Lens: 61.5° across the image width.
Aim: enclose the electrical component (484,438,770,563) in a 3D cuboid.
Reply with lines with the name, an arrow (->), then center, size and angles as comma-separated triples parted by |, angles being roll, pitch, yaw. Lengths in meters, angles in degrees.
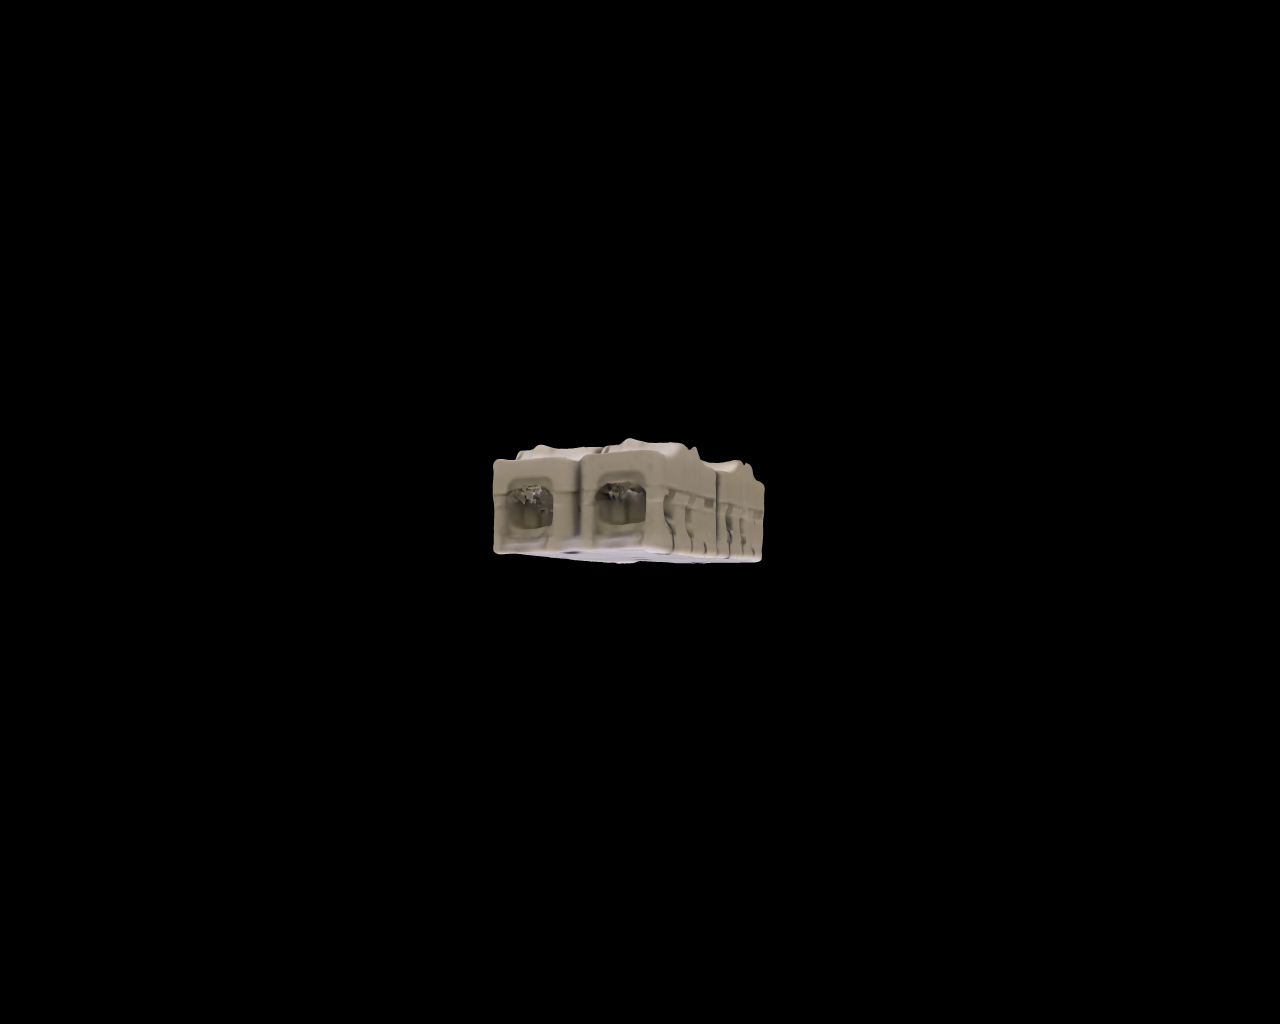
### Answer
electrical component -> 0.001, -0.003, 0.650 | 0.105, 0.060, 0.186 | -2, -5, 24
